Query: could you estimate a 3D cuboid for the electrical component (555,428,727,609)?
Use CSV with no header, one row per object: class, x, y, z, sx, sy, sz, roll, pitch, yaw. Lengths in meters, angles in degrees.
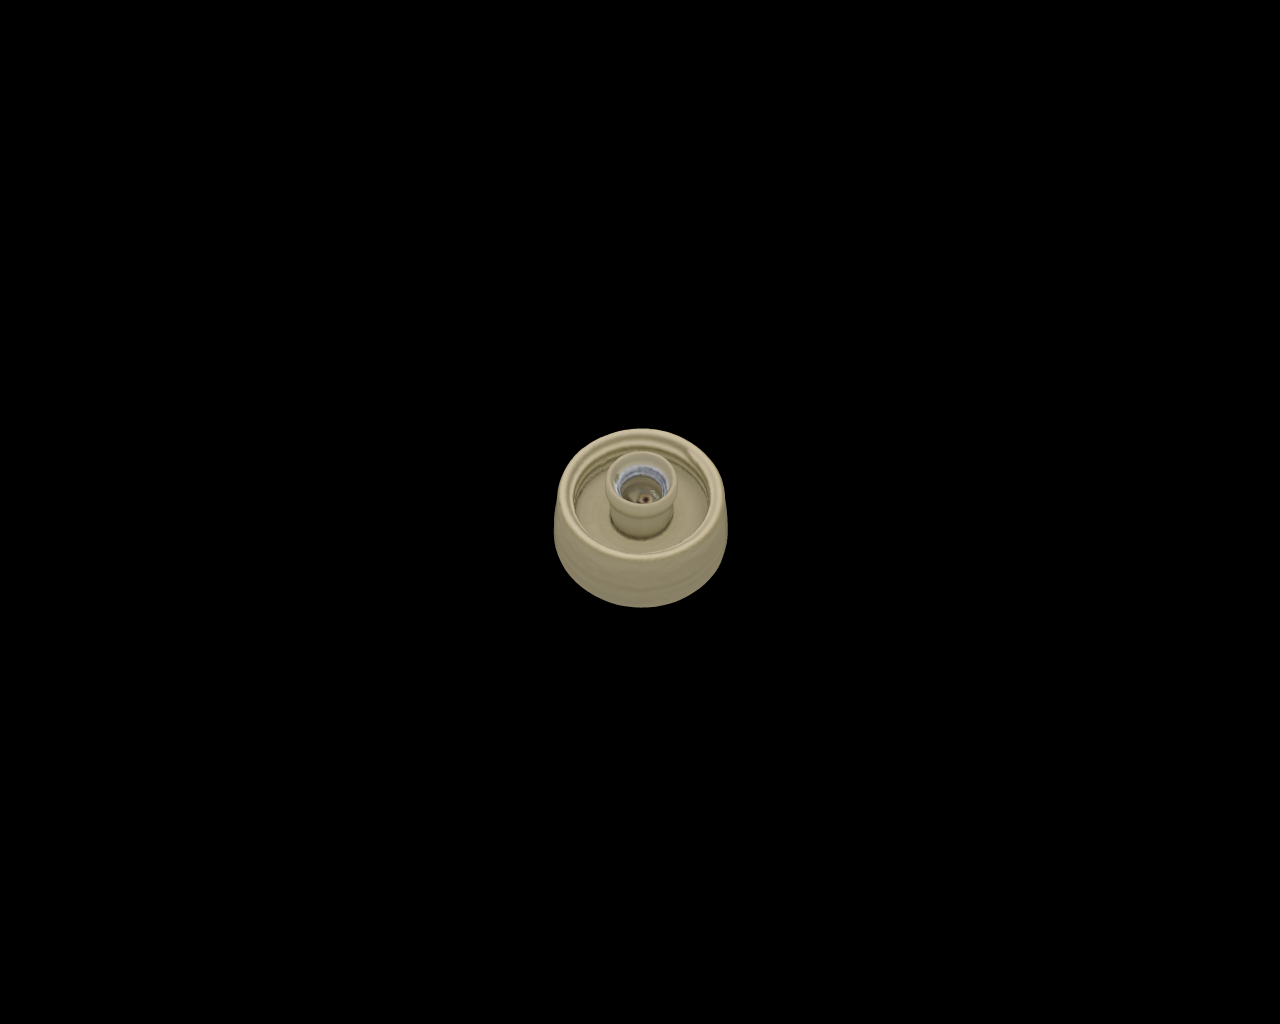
electrical component,0.001,-0.003,0.650,0.108,0.108,0.060,0,-36,0
